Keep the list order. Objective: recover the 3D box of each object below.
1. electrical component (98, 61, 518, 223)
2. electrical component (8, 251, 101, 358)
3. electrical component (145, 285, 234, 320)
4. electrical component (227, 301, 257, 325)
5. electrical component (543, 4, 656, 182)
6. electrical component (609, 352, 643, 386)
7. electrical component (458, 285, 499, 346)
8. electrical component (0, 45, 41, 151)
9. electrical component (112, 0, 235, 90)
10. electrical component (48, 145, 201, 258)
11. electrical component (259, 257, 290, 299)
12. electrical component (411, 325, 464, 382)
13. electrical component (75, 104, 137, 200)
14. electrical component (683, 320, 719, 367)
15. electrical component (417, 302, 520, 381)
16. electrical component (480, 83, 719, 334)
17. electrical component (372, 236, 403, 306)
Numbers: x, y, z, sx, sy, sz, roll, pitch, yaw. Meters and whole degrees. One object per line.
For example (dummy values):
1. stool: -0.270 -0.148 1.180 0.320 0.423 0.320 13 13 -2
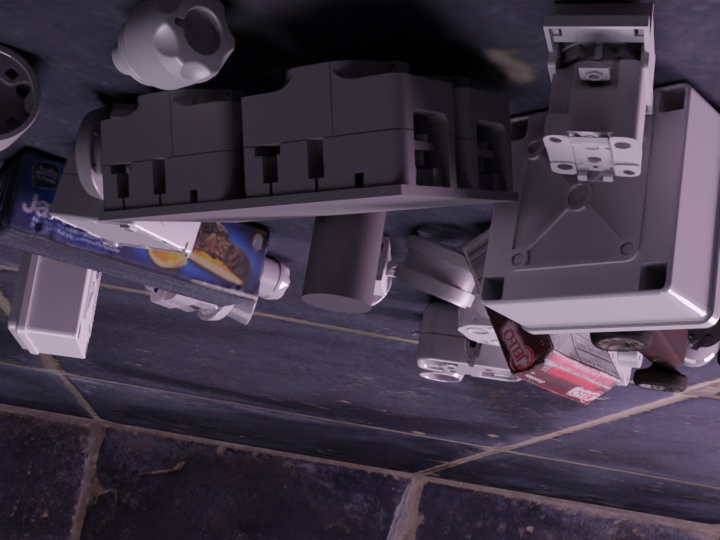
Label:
1. electrical component: -0.029 -0.059 0.540 0.186 0.060 0.105 -2 180 35
2. electrical component: -0.250 0.012 0.899 0.056 0.108 0.108 9 165 -9
3. electrical component: -0.140 0.010 0.928 0.057 0.058 0.078 24 159 -35
4. electrical component: -0.129 0.020 0.990 0.065 0.044 0.044 18 163 -13
5. electrical component: 0.103 -0.075 0.461 0.042 0.063 0.081 3 163 18
6. electrical component: 0.221 0.064 0.917 0.074 0.052 0.138 3 163 23
7. electrical component: 0.117 0.029 0.856 0.080 0.051 0.080 9 165 2
8. electrical component: -0.209 -0.093 0.598 0.055 0.055 0.047 16 167 -23
9. electrical component: -0.092 -0.105 0.503 0.062 0.043 0.043 -5 160 45
10. electrical component: -0.157 -0.051 0.719 0.096 0.061 0.062 8 167 35
11. electrical component: -0.091 0.002 0.911 0.061 0.035 0.035 22 160 -34
12. electrical component: 0.081 0.077 1.043 0.066 0.055 0.048 13 164 -12
13. electrical component: -0.130 -0.068 0.635 0.057 0.058 0.078 2 163 13
14. electrical component: 0.275 0.054 0.878 0.040 0.040 0.046 7 160 9
15. electrical component: 0.102 0.062 0.966 0.095 0.059 0.053 8 165 5
16. electrical component: 0.124 -0.027 0.538 0.109 0.108 0.056 -6 157 43
17. electrical component: 0.000 0.000 0.831 0.066 0.048 0.055 7 157 8
